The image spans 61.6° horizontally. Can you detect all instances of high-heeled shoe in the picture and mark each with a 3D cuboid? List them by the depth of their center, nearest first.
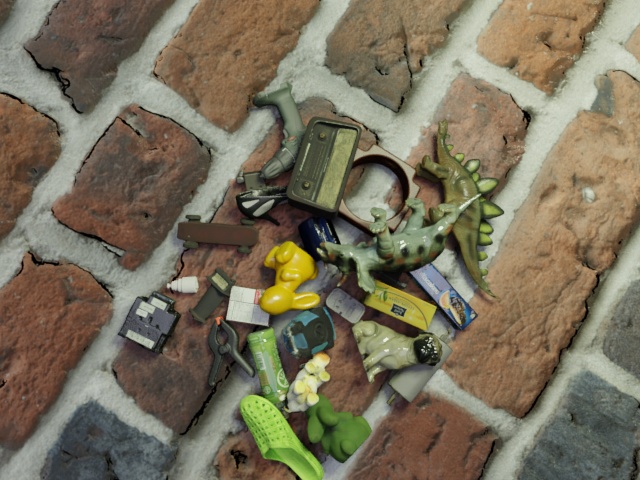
[{"bbox_3d":[-0.088,-0.136,1.336,0.248,0.086,0.145,-45,122,10],"label":"high-heeled shoe"}]

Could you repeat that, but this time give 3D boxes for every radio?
[{"bbox_3d":[0.008,-0.175,1.284,0.131,0.073,0.229,16,74,4],"label":"radio"}]

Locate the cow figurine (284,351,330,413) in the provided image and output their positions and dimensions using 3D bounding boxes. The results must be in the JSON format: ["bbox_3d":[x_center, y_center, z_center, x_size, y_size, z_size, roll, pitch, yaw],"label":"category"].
[{"bbox_3d":[-0.030,0.345,1.307,0.068,0.167,0.098,38,125,-1],"label":"cow figurine"}]

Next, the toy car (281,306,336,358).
[{"bbox_3d":[-0.040,0.232,1.315,0.103,0.161,0.109,-17,93,40],"label":"toy car"}]

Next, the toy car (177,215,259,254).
[{"bbox_3d":[-0.257,-0.016,1.360,0.202,0.053,0.089,4,95,-5],"label":"toy car"}]

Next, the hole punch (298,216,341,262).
[{"bbox_3d":[-0.003,-0.004,1.341,0.092,0.116,0.142,-20,85,4],"label":"hole punch"}]

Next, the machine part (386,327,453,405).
[{"bbox_3d":[0.249,0.315,1.335,0.079,0.079,0.243,41,83,2],"label":"machine part"}]

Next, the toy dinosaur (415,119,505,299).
[{"bbox_3d":[0.361,-0.075,1.365,0.199,0.105,0.471,-7,89,-6],"label":"toy dinosaur"}]

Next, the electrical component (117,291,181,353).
[{"bbox_3d":[-0.415,0.198,1.331,0.115,0.058,0.134,28,84,-1],"label":"electrical component"}]

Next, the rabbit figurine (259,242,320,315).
[{"bbox_3d":[-0.084,0.113,1.319,0.162,0.122,0.173,44,57,-24],"label":"rabbit figurine"}]

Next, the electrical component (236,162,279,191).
[{"bbox_3d":[-0.164,-0.154,1.383,0.102,0.045,0.078,-14,114,-1],"label":"electrical component"}]

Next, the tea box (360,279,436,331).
[{"bbox_3d":[0.191,0.160,1.338,0.170,0.098,0.068,25,84,-1],"label":"tea box"}]

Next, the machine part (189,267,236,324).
[{"bbox_3d":[-0.272,0.140,1.343,0.084,0.039,0.139,33,89,27],"label":"machine part"}]

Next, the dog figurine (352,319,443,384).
[{"bbox_3d":[0.185,0.244,1.308,0.191,0.121,0.172,-19,62,0],"label":"dog figurine"}]

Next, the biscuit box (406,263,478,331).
[{"bbox_3d":[0.306,0.135,1.362,0.063,0.059,0.202,-42,87,-5],"label":"biscuit box"}]

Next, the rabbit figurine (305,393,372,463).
[{"bbox_3d":[0.020,0.447,1.291,0.170,0.159,0.121,43,94,17],"label":"rabbit figurine"}]

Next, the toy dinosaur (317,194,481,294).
[{"bbox_3d":[0.205,0.013,1.256,0.405,0.131,0.191,-10,121,-14],"label":"toy dinosaur"}]

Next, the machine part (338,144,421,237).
[{"bbox_3d":[0.136,-0.123,1.368,0.201,0.087,0.201,32,86,1],"label":"machine part"}]

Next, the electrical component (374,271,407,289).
[{"bbox_3d":[0.181,0.089,1.363,0.094,0.063,0.021,31,122,11],"label":"electrical component"}]

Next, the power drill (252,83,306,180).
[{"bbox_3d":[-0.091,-0.284,1.367,0.232,0.086,0.207,-28,79,-14],"label":"power drill"}]
